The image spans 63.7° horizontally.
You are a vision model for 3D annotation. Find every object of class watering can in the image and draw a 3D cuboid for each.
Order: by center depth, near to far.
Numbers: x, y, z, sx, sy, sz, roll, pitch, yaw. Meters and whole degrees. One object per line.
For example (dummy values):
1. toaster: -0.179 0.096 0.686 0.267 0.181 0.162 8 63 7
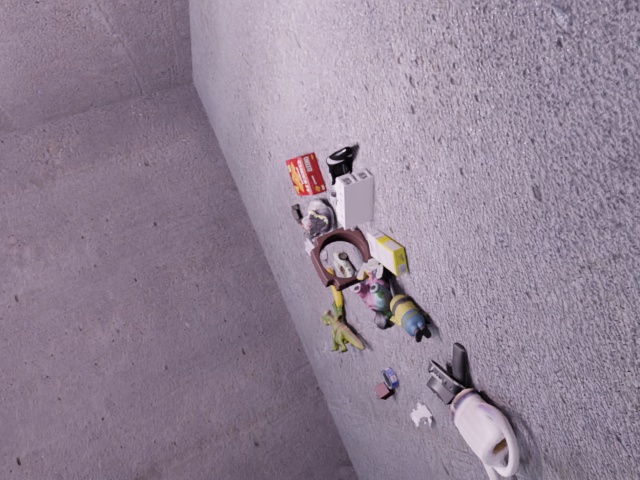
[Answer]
1. watering can: 0.451 0.553 1.411 0.228 0.104 0.339 -128 24 -48

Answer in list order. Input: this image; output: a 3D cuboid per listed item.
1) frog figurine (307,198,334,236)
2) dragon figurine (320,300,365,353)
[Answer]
1. frog figurine: 0.006 -0.106 2.110 0.163 0.122 0.135 -69 -40 -57
2. dragon figurine: 0.100 0.390 2.403 0.406 0.123 0.244 -26 77 65
